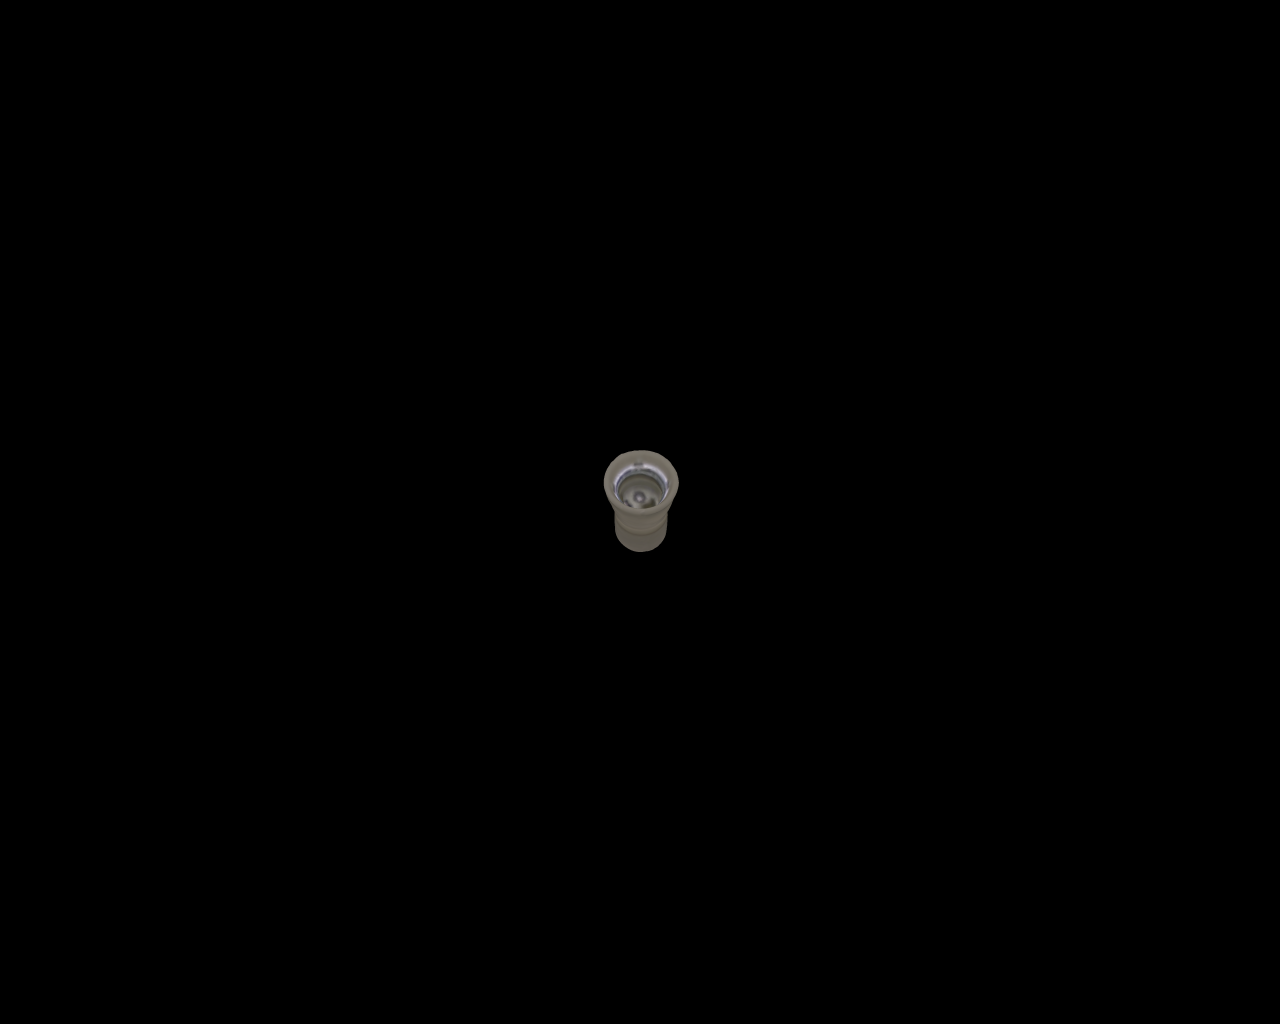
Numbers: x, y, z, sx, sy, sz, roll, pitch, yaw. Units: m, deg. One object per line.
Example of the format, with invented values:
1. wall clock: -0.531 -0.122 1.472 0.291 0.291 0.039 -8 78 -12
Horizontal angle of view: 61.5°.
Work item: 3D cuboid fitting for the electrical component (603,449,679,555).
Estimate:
1. electrical component: 0.001 -0.003 0.650 0.044 0.044 0.065 0 -30 0
